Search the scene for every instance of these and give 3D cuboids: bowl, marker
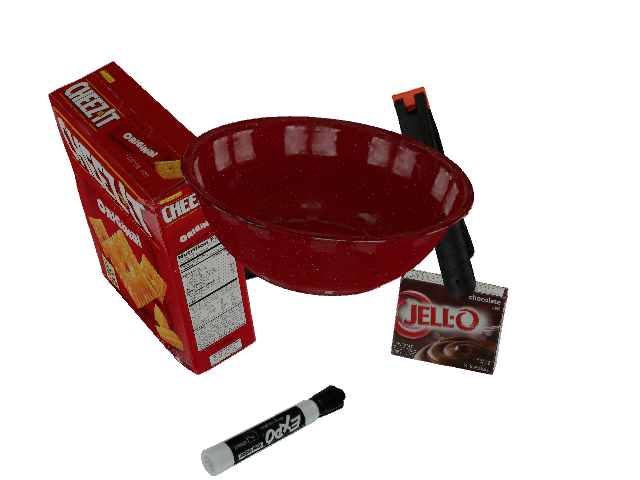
[{"bbox_3d":[0.001,-0.015,0.595,0.162,0.055,0.162,6,27,-3],"label":"bowl"},{"bbox_3d":[-0.030,0.132,0.754,0.120,0.020,0.020,-22,13,-34],"label":"marker"}]

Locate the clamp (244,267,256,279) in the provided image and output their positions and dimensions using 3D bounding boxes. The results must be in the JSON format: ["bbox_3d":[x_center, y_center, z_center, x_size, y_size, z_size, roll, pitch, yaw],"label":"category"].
[{"bbox_3d":[-0.051,0.016,1.088,0.210,0.036,0.164,10,29,-9],"label":"clamp"}]

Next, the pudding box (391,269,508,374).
[{"bbox_3d":[0.136,0.085,1.127,0.113,0.090,0.039,10,22,11],"label":"pudding box"}]

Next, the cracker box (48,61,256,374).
[{"bbox_3d":[-0.136,-0.013,0.877,0.072,0.214,0.164,-32,52,-22],"label":"cracker box"}]

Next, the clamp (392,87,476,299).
[{"bbox_3d":[0.096,-0.036,0.873,0.039,0.171,0.120,-20,20,7],"label":"clamp"}]
